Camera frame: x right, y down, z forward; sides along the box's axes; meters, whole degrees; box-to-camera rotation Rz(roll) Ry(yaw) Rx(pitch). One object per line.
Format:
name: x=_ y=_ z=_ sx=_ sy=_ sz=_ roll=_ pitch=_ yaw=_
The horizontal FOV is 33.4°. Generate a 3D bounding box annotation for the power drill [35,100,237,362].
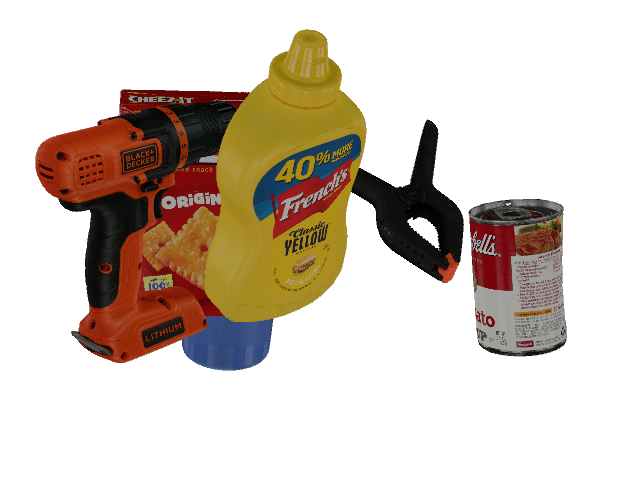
power drill: x=-0.132 y=-0.011 z=0.838 sx=0.184 sy=0.188 sz=0.057 roll=-20 pitch=28 yaw=-41

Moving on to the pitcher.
pitcher: x=-0.118 y=0.027 z=1.267 sx=0.149 sy=0.243 sz=0.144 roll=21 pitch=27 yaw=32

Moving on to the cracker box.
cracker box: x=-0.112 y=-0.033 z=1.032 sx=0.164 sy=0.214 sz=0.072 roll=0 pitch=20 yaw=-10

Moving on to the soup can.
soup can: x=0.146 y=0.026 z=0.785 sx=0.068 sy=0.102 sz=0.068 roll=-5 pitch=14 yaw=1

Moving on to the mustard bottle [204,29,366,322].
mustard bottle: x=-0.018 y=-0.040 z=0.643 sx=0.096 sy=0.192 sz=0.058 roll=-21 pitch=50 yaw=-31

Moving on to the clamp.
clamp: x=0.082 y=-0.043 z=1.141 sx=0.164 sy=0.210 sz=0.036 roll=-9 pitch=-36 yaw=-17
